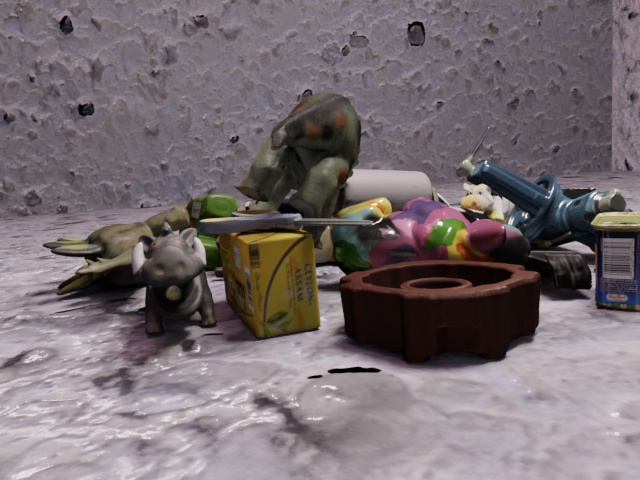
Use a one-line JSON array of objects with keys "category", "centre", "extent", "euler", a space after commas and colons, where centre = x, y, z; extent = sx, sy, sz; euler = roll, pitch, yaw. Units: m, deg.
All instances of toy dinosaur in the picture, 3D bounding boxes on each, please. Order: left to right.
[{"category": "toy dinosaur", "centre": [-0.284, 0.022, 0.779], "extent": [0.198, 0.105, 0.472], "euler": [-16, 3, -24]}, {"category": "toy dinosaur", "centre": [-0.006, -0.107, 0.647], "extent": [0.131, 0.192, 0.405], "euler": [23, -11, -4]}]

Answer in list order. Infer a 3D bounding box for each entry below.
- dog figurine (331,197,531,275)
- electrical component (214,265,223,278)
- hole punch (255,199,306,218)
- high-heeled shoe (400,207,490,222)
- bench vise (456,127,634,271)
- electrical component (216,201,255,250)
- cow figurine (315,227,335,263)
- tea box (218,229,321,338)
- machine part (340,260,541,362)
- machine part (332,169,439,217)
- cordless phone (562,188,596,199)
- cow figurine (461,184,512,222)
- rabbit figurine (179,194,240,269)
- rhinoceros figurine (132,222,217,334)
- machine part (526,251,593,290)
[{"category": "dog figurine", "centre": [0.129, 0.011, 0.629], "extent": [0.191, 0.108, 0.219], "euler": [-6, 11, -18]}, {"category": "electrical component", "centre": [-0.105, 0.043, 0.795], "extent": [0.094, 0.021, 0.063], "euler": [-4, 8, 7]}, {"category": "hole punch", "centre": [-0.066, -0.017, 1.043], "extent": [0.142, 0.092, 0.115], "euler": [-3, -22, 24]}, {"category": "high-heeled shoe", "centre": [0.177, -0.017, 0.899], "extent": [0.249, 0.086, 0.145], "euler": [0, 5, -6]}, {"category": "bench vise", "centre": [0.314, -0.053, 0.779], "extent": [0.241, 0.129, 0.223], "euler": [30, 0, -1]}, {"category": "electrical component", "centre": [-0.115, -0.015, 0.809], "extent": [0.078, 0.045, 0.102], "euler": [6, 50, 22]}, {"category": "cow figurine", "centre": [-0.002, -0.003, 0.875], "extent": [0.195, 0.085, 0.127], "euler": [-9, 15, -26]}, {"category": "tea box", "centre": [-0.060, 0.034, 0.580], "extent": [0.068, 0.098, 0.170], "euler": [-8, 11, -18]}, {"category": "machine part", "centre": [0.106, 0.057, 0.489], "extent": [0.179, 0.056, 0.179], "euler": [-4, 7, 0]}, {"category": "machine part", "centre": [0.094, -0.076, 0.871], "extent": [0.243, 0.079, 0.079], "euler": [-3, 7, -26]}, {"category": "cordless phone", "centre": [0.458, -0.042, 0.999], "extent": [0.147, 0.088, 0.184], "euler": [0, -2, 30]}, {"category": "cow figurine", "centre": [0.312, -0.073, 0.996], "extent": [0.068, 0.098, 0.167], "euler": [0, -15, 33]}, {"category": "rabbit figurine", "centre": [-0.155, -0.002, 0.941], "extent": [0.170, 0.121, 0.159], "euler": [12, -9, -33]}, {"category": "rhinoceros figurine", "centre": [-0.147, 0.037, 0.557], "extent": [0.073, 0.112, 0.190], "euler": [-3, 0, -12]}, {"category": "machine part", "centre": [0.274, 0.030, 0.623], "extent": [0.084, 0.039, 0.139], "euler": [9, 5, 12]}]
